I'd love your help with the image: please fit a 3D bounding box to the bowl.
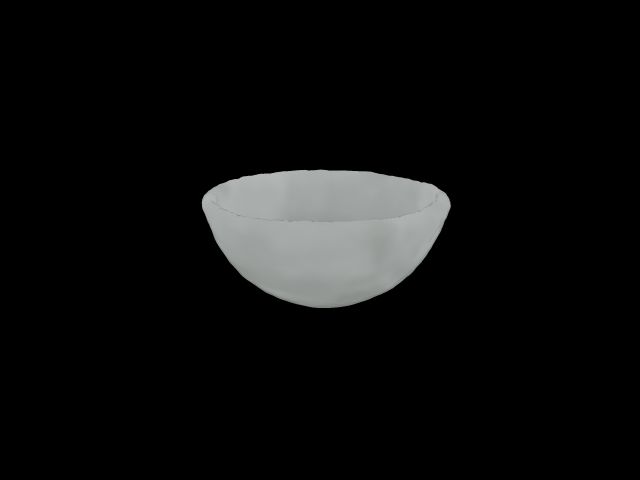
[{"bbox_3d":[0.004,0.001,0.400,0.167,0.075,0.167,0,18,0],"label":"bowl"}]
